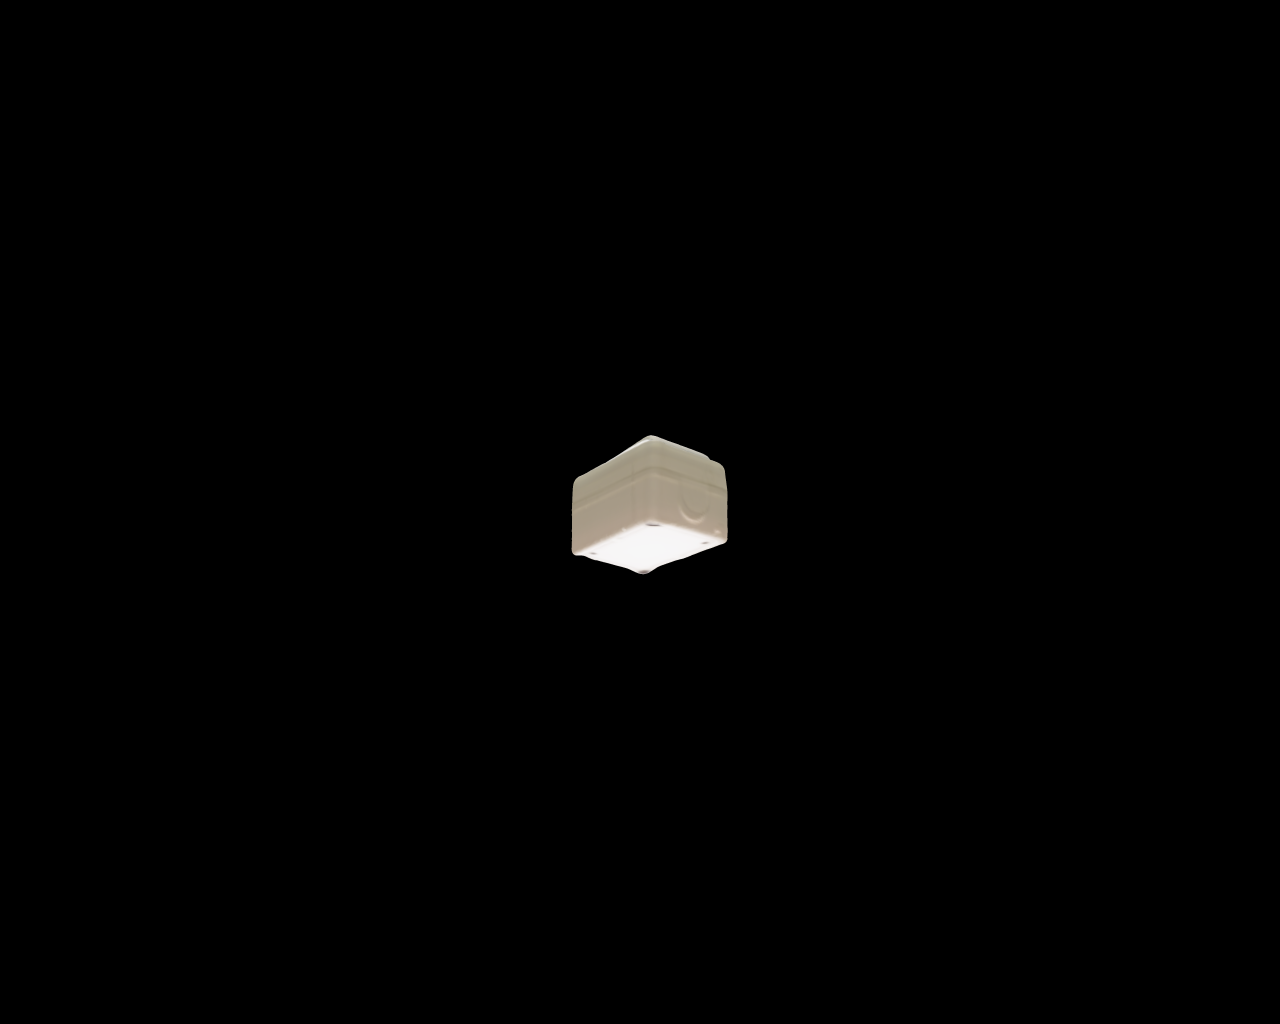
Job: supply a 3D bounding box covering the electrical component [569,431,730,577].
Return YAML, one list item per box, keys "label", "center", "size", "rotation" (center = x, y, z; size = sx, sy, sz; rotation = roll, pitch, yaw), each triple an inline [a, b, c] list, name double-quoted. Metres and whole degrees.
- label: "electrical component"
  center: [0.001, -0.003, 0.650]
  size: [0.062, 0.061, 0.096]
  rotation: [17, -27, -37]
